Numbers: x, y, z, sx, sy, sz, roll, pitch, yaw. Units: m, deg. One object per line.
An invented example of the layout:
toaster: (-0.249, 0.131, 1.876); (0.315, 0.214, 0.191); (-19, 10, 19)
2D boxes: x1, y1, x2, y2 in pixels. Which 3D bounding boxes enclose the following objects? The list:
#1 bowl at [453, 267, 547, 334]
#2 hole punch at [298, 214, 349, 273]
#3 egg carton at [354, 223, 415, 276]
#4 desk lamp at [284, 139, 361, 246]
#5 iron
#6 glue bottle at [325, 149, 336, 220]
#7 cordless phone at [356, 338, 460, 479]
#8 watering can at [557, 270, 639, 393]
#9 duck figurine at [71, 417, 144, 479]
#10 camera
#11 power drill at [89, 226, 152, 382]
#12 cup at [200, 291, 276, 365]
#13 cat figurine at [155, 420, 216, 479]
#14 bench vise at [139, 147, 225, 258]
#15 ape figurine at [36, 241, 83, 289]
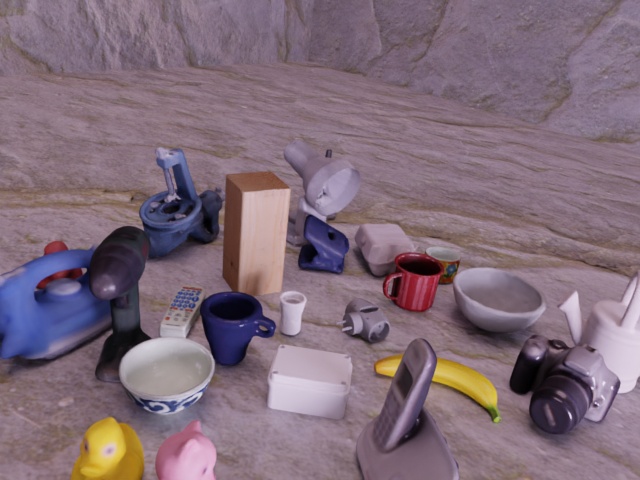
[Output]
bowl: (0.316, 0.119, 1.036); (0.167, 0.075, 0.167); (6, 26, -3)
hole punch: (0.011, 0.004, 1.171); (0.101, 0.091, 0.108); (7, 26, 0)
egg carton: (0.134, 0.016, 1.203); (0.107, 0.069, 0.150); (0, 27, -15)
desk lamp: (-0.022, -0.097, 1.228); (0.118, 0.213, 0.202); (-16, 35, -39)
iron: (-0.383, 0.072, 0.870); (0.118, 0.141, 0.259); (22, 29, 27)
glue bottle: (0.010, -0.132, 1.354); (0.078, 0.173, 0.037); (-3, 28, -21)
cordless phone: (0.108, 0.218, 0.653); (0.094, 0.185, 0.147); (-2, 27, -17)
watering can: (0.470, 0.135, 0.909); (0.172, 0.194, 0.101); (9, 26, 3)
duck figurine: (-0.237, 0.236, 0.637); (0.077, 0.086, 0.104); (8, 26, 2)
camera: (0.346, 0.208, 0.834); (0.142, 0.101, 0.137); (26, 32, 33)
power drill: (-0.273, 0.086, 0.794); (0.076, 0.208, 0.229); (1, 27, -12)
cup: (-0.121, 0.141, 0.853); (0.117, 0.095, 0.092); (15, 27, 16)
cat figurine: (-0.153, 0.253, 0.591); (0.067, 0.118, 0.128); (19, 28, 23)
bench vise: (-0.278, -0.092, 1.143); (0.121, 0.220, 0.208); (14, 27, 14)
ape figurine: (-0.444, 0.043, 0.970); (0.076, 0.092, 0.077); (-5, 29, -24)
